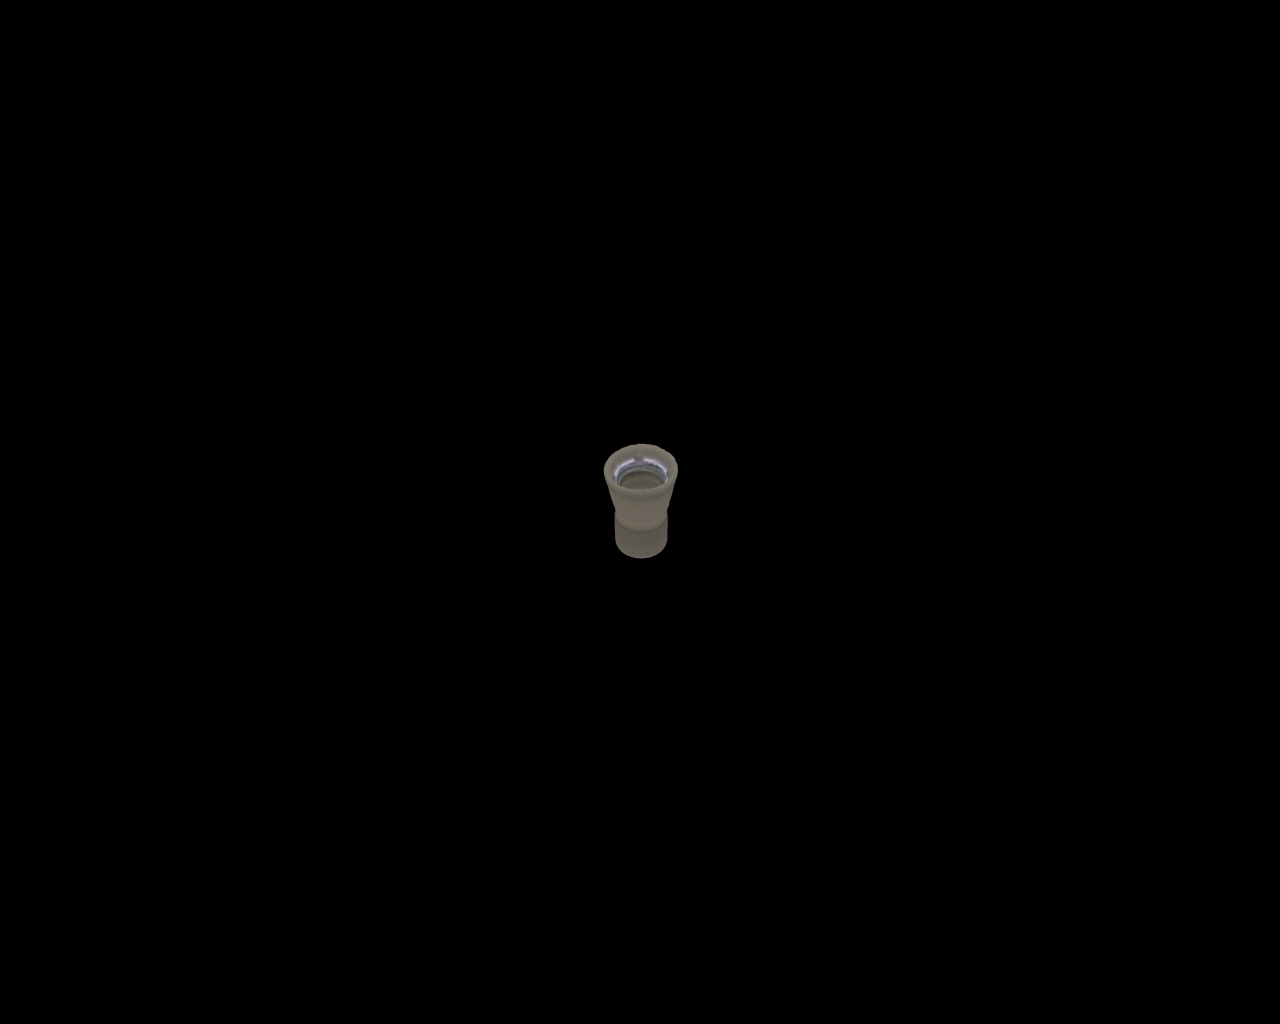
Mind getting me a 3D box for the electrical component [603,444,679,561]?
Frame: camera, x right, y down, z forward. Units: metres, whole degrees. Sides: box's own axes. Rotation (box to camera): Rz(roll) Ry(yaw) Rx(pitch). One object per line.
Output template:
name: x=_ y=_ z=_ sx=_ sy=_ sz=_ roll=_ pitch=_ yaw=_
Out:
electrical component: x=0.001 y=-0.003 z=0.650 sx=0.044 sy=0.065 sz=0.044 roll=0 pitch=42 yaw=0
